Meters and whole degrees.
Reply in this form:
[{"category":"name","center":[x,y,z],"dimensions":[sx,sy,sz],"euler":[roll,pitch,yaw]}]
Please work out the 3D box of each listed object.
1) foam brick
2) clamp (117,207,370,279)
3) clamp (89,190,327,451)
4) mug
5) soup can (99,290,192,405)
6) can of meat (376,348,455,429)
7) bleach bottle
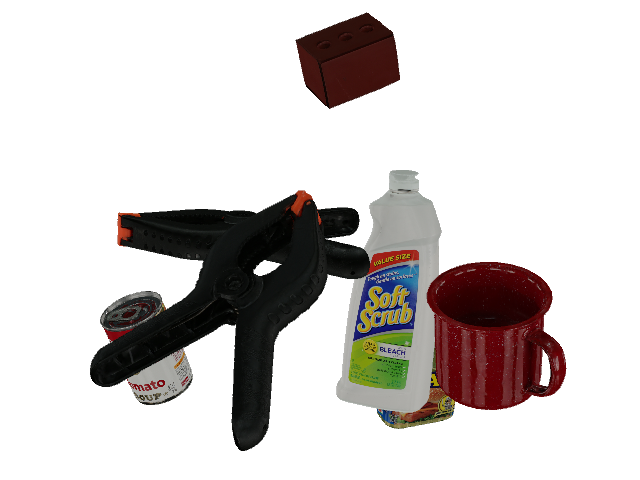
[{"category":"foam brick","center":[0.026,-0.165,0.978],"dimensions":[0.078,0.051,0.053],"euler":[-24,40,-14]},{"category":"clamp","center":[-0.059,-0.002,0.865],"dimensions":[0.210,0.036,0.164],"euler":[1,13,-8]},{"category":"clamp","center":[-0.042,0.044,0.629],"dimensions":[0.120,0.171,0.039],"euler":[30,-24,28]},{"category":"mug","center":[0.137,0.079,0.809],"dimensions":[0.093,0.081,0.117],"euler":[-28,38,-34]},{"category":"soup can","center":[-0.183,0.114,1.127],"dimensions":[0.068,0.102,0.068],"euler":[-14,28,7]},{"category":"can of meat","center":[0.121,0.179,1.317],"dimensions":[0.102,0.084,0.057],"euler":[-6,26,-22]},{"category":"bleach bottle","center":[0.074,0.050,1.126],"dimensions":[0.103,0.251,0.068],"euler":[8,15,21]}]
